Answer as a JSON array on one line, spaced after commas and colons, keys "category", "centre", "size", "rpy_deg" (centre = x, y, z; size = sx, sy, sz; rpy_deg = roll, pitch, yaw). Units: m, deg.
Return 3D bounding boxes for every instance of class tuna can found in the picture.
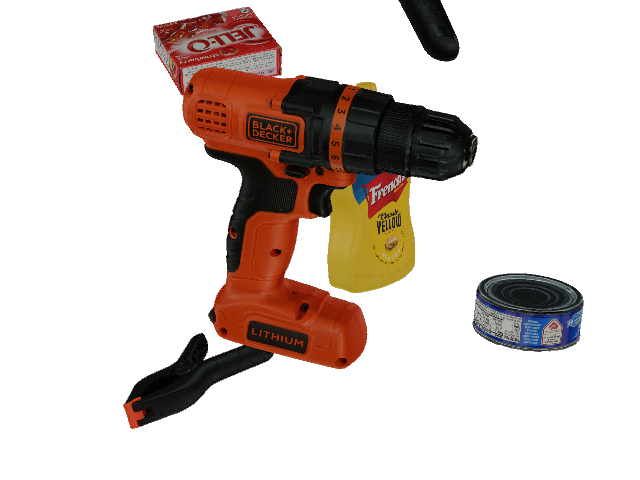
[{"category": "tuna can", "centre": [0.166, 0.056, 0.854], "size": [0.086, 0.034, 0.086], "rpy_deg": [2, 19, -1]}]

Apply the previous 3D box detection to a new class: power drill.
[{"category": "power drill", "centre": [0.000, -0.012, 0.683], "size": [0.185, 0.188, 0.057], "rpy_deg": [14, 29, 17]}]

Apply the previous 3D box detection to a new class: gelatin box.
[{"category": "gelatin box", "centre": [-0.085, -0.157, 0.878], "size": [0.089, 0.030, 0.073], "rpy_deg": [-15, 43, -17]}]

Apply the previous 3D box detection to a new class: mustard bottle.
[{"category": "mustard bottle", "centre": [0.046, -0.053, 1.006], "size": [0.096, 0.192, 0.058], "rpy_deg": [-19, 24, -39]}]

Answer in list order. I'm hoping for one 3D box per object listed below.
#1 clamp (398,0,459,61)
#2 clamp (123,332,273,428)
[{"category": "clamp", "centre": [0.040, -0.227, 0.729], "size": [0.209, 0.164, 0.036], "rpy_deg": [26, -23, -15]}, {"category": "clamp", "centre": [-0.130, 0.142, 1.116], "size": [0.120, 0.039, 0.171], "rpy_deg": [-11, 19, 36]}]
